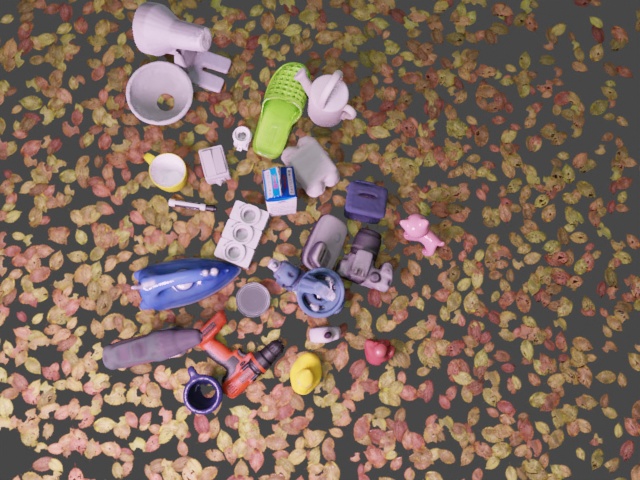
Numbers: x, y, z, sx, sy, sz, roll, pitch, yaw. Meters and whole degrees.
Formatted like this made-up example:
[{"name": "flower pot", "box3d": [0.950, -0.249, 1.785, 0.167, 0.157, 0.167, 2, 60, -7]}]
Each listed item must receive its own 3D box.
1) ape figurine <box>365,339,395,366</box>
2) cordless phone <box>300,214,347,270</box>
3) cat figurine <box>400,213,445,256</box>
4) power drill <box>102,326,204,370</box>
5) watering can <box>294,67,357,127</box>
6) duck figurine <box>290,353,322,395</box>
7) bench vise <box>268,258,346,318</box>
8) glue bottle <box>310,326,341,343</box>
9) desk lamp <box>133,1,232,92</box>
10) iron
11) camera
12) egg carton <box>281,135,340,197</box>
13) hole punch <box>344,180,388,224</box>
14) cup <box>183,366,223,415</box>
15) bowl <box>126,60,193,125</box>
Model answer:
[{"name": "ape figurine", "box3d": [0.146, 0.273, 1.410, 0.078, 0.092, 0.076, 36, 82, 2]}, {"name": "cordless phone", "box3d": [0.013, 0.005, 1.389, 0.094, 0.185, 0.148, 20, 82, -1]}, {"name": "cat figurine", "box3d": [0.259, -0.021, 1.442, 0.128, 0.117, 0.067, 38, 82, 2]}, {"name": "power drill", "box3d": [-0.369, 0.242, 1.322, 0.229, 0.208, 0.075, -14, 84, -5]}, {"name": "watering can", "box3d": [0.015, -0.363, 1.431, 0.173, 0.194, 0.101, 13, 82, -2]}, {"name": "duck figurine", "box3d": [-0.033, 0.328, 1.395, 0.077, 0.086, 0.105, 18, 82, -1]}, {"name": "bench vise", "box3d": [-0.033, 0.116, 1.354, 0.207, 0.219, 0.121, 13, 82, -2]}, {"name": "glue bottle", "box3d": [0.016, 0.225, 1.367, 0.078, 0.173, 0.037, -9, 83, -4]}, {"name": "desk lamp", "box3d": [-0.335, -0.480, 1.413, 0.203, 0.213, 0.118, 18, 82, -1]}, {"name": "iron", "box3d": [-0.321, 0.093, 1.378, 0.258, 0.141, 0.119, -13, 84, -5]}, {"name": "camera", "box3d": [0.123, 0.047, 1.433, 0.143, 0.100, 0.137, 19, 82, -1]}, {"name": "egg carton", "box3d": [-0.022, -0.190, 1.469, 0.107, 0.069, 0.150, -37, 86, -7]}, {"name": "hole punch", "box3d": [0.115, -0.101, 1.456, 0.108, 0.091, 0.101, 11, 82, -2]}, {"name": "cup", "box3d": [-0.281, 0.354, 1.371, 0.092, 0.095, 0.118, -28, 85, -6]}, {"name": "bowl", "box3d": [-0.402, -0.364, 1.464, 0.167, 0.074, 0.167, 0, 83, -4]}]
